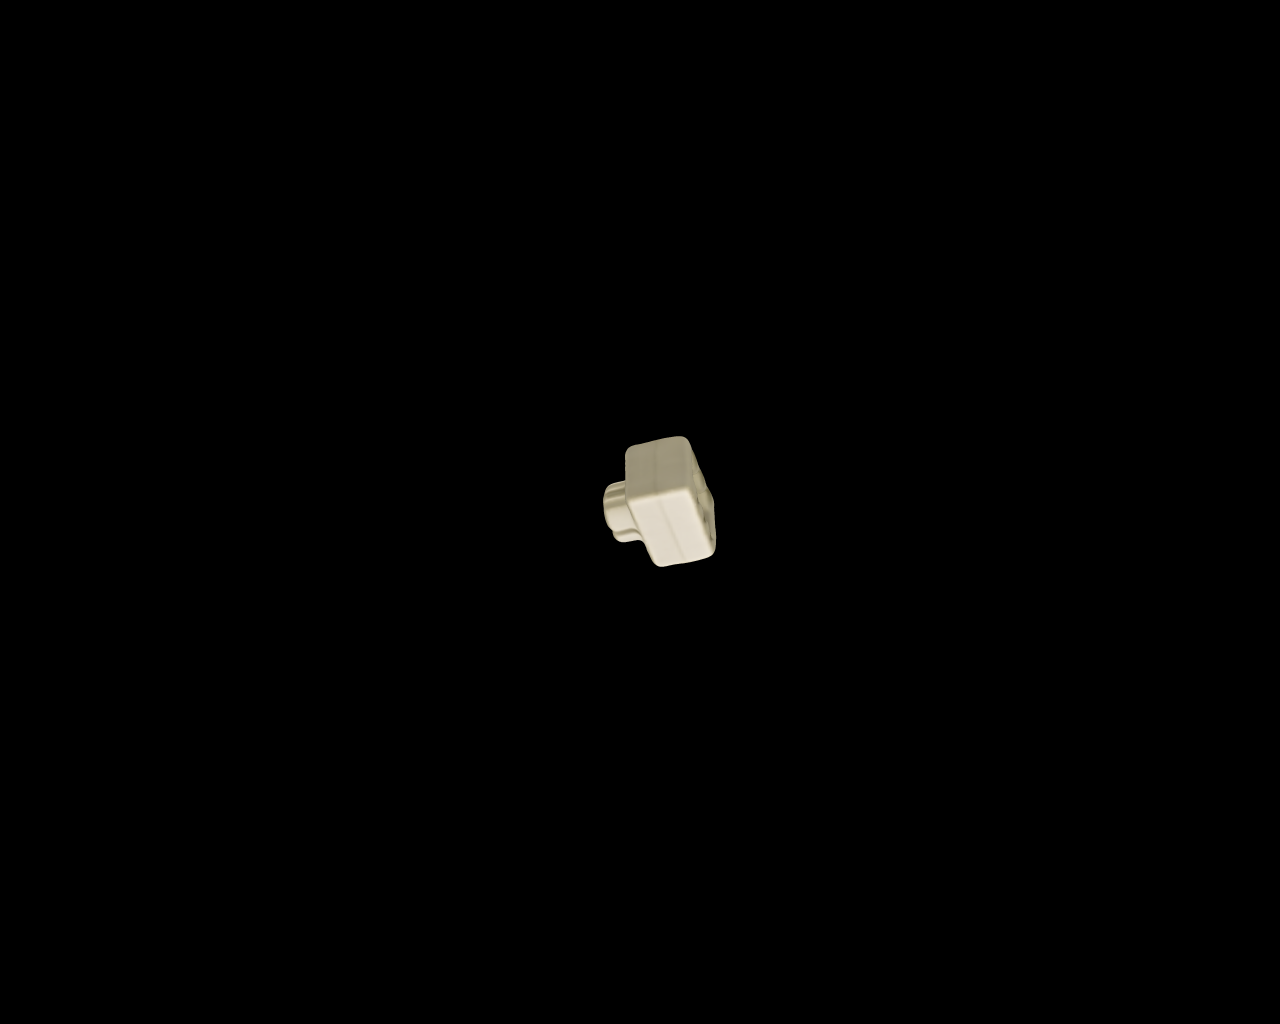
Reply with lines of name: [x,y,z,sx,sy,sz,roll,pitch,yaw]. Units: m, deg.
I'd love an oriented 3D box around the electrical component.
electrical component: [0.001,-0.003,0.650,0.077,0.047,0.065,-11,-43,12]
